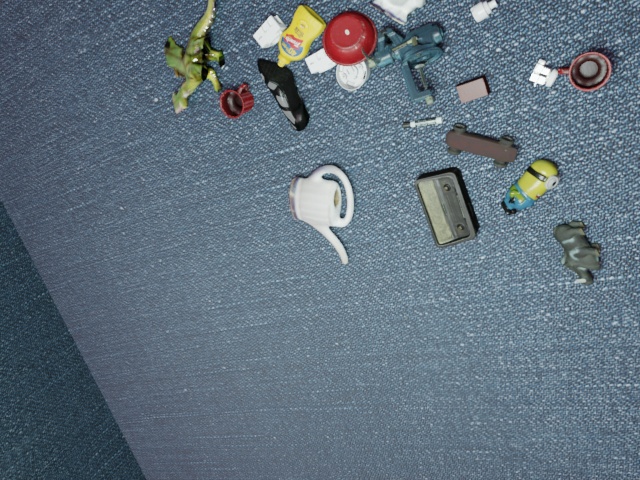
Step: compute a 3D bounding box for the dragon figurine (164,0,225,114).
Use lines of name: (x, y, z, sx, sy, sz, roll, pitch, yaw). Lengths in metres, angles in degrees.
dragon figurine: (-0.437, -0.622, 1.710, 0.244, 0.123, 0.405, 17, 109, 27)

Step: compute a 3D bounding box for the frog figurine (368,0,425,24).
frog figurine: (0.222, -0.669, 1.355, 0.138, 0.124, 0.156, 42, 125, 10)

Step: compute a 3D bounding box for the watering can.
watering can: (0.005, -0.087, 1.722, 0.225, 0.106, 0.341, 10, 115, 22)
